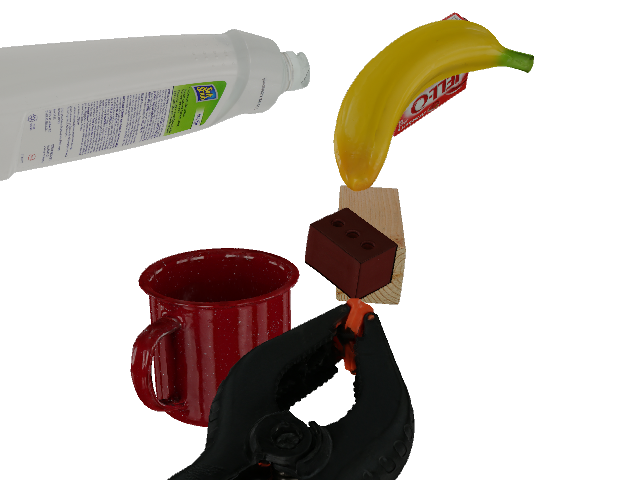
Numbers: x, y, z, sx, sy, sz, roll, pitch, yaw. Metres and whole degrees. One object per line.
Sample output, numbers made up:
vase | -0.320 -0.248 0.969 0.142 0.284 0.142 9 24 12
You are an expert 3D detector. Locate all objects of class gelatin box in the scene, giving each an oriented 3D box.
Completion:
gelatin box | 0.088 -0.138 0.889 0.089 0.030 0.073 -34 -27 -23

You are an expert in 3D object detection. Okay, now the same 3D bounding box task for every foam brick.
foam brick | 0.030 0.013 1.057 0.052 0.051 0.078 -26 48 -34

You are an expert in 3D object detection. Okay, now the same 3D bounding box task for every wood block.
wood block | 0.070 0.002 1.543 0.091 0.090 0.206 4 26 -1

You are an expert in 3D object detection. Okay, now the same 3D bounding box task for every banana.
banana | 0.060 -0.097 0.674 0.070 0.037 0.197 32 49 26

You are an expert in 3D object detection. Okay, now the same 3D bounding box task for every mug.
mug | -0.065 0.061 0.623 0.093 0.081 0.117 12 22 31

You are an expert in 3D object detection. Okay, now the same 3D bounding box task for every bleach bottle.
bleach bottle | -0.129 -0.110 0.806 0.250 0.068 0.103 -11 -26 -23

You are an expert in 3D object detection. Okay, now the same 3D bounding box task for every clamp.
clamp | -0.005 0.091 0.389 0.120 0.039 0.171 26 50 18
